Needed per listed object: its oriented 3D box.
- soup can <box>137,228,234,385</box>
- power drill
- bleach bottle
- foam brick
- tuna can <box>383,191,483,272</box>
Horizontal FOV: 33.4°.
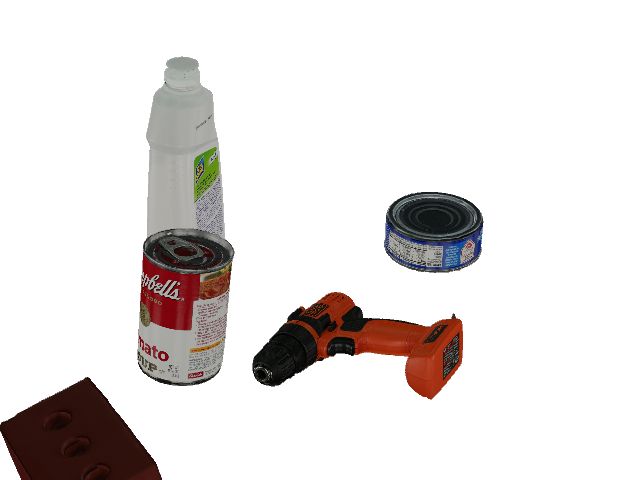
[{"bbox_3d":[-0.104,0.051,0.814,0.068,0.102,0.068,6,26,-3],"label":"soup can"},{"bbox_3d":[0.042,0.113,1.118,0.188,0.057,0.184,10,25,26],"label":"power drill"},{"bbox_3d":[-0.125,-0.053,0.994,0.068,0.251,0.102,12,35,10],"label":"bleach bottle"},{"bbox_3d":[-0.115,0.118,0.528,0.052,0.051,0.078,-27,42,-24],"label":"foam brick"},{"bbox_3d":[0.099,-0.009,0.933,0.086,0.034,0.086,0,32,0],"label":"tuna can"}]
